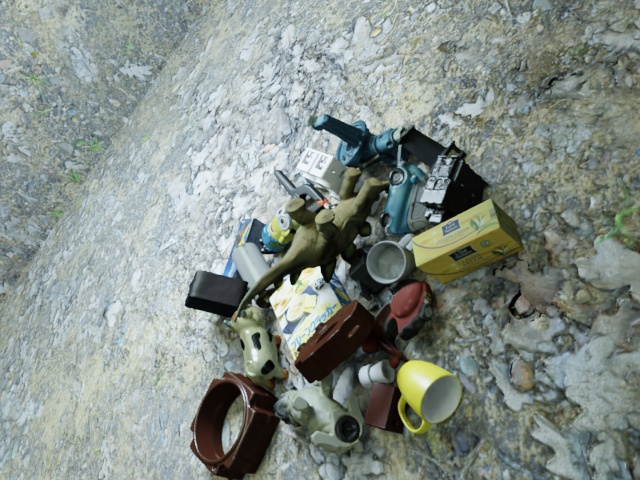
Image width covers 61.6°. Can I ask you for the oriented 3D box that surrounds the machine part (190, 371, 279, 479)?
[{"bbox_3d":[-0.200,0.416,1.222,0.202,0.087,0.201,17,79,49],"label":"machine part"}]

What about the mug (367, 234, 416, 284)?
[{"bbox_3d":[0.155,0.034,1.063,0.081,0.107,0.109,36,102,23],"label":"mug"}]

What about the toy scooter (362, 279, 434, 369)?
[{"bbox_3d":[0.150,0.164,1.005,0.184,0.075,0.135,-49,23,15],"label":"toy scooter"}]

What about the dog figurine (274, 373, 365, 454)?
[{"bbox_3d":[-0.002,0.358,1.066,0.172,0.121,0.190,58,152,14],"label":"dog figurine"}]

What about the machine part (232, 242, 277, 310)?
[{"bbox_3d":[-0.160,0.088,1.366,0.079,0.079,0.243,-47,52,14],"label":"machine part"}]

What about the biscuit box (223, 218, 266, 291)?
[{"bbox_3d":[-0.208,0.042,1.483,0.059,0.062,0.202,-3,64,47],"label":"biscuit box"}]

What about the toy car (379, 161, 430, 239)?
[{"bbox_3d":[0.193,-0.077,1.109,0.103,0.109,0.161,13,84,32],"label":"toy car"}]

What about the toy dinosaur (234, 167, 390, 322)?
[{"bbox_3d":[0.003,-0.001,1.118,0.471,0.198,0.105,-32,48,-20],"label":"toy dinosaur"}]

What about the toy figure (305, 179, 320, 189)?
[{"bbox_3d":[0.024,-0.158,1.372,0.155,0.058,0.064,13,107,47],"label":"toy figure"}]

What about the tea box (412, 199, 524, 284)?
[{"bbox_3d":[0.266,0.007,0.979,0.170,0.098,0.068,-30,47,33],"label":"tea box"}]

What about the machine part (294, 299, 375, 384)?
[{"bbox_3d":[0.026,0.187,1.010,0.179,0.056,0.179,-43,3,3],"label":"machine part"}]

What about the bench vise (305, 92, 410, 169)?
[{"bbox_3d":[0.083,-0.229,1.226,0.224,0.240,0.129,7,75,65],"label":"bench vise"}]

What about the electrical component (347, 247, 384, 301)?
[{"bbox_3d":[0.097,0.073,1.104,0.048,0.075,0.119,-47,14,15],"label":"electrical component"}]

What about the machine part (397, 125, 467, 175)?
[{"bbox_3d":[0.232,-0.188,1.128,0.084,0.139,0.039,-59,-2,6],"label":"machine part"}]

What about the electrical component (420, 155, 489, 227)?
[{"bbox_3d":[0.255,-0.080,1.031,0.058,0.114,0.134,8,73,53],"label":"electrical component"}]

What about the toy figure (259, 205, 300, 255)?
[{"bbox_3d":[-0.094,-0.028,1.382,0.082,0.089,0.180,56,139,13],"label":"toy figure"}]

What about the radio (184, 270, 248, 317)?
[{"bbox_3d":[-0.268,0.139,1.365,0.229,0.131,0.073,139,145,-67],"label":"radio"}]

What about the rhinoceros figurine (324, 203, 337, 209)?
[{"bbox_3d":[-0.003,-0.004,1.296,0.190,0.073,0.112,-49,30,15],"label":"rhinoceros figurine"}]

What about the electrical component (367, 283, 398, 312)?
[{"bbox_3d":[0.138,0.124,1.098,0.094,0.021,0.063,-44,42,17],"label":"electrical component"}]

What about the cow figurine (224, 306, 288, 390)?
[{"bbox_3d":[-0.153,0.239,1.251,0.085,0.127,0.195,-35,47,22],"label":"cow figurine"}]
